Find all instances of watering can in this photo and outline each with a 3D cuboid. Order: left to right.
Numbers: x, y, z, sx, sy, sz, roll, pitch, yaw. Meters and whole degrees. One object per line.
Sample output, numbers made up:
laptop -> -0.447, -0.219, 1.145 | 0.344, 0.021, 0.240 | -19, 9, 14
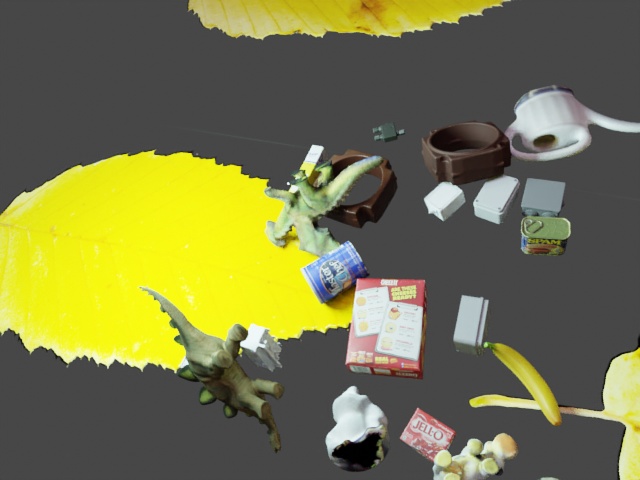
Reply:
watering can -> 0.647, -0.308, 1.337 | 0.346, 0.230, 0.102 | -11, -36, 18

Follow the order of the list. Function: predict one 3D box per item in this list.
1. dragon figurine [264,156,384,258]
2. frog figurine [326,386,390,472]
dragon figurine -> 0.004, -0.067, 1.338 | 0.408, 0.240, 0.124 | -8, 19, 32
frog figurine -> 0.072, 0.392, 1.071 | 0.137, 0.121, 0.161 | -40, 17, 1
